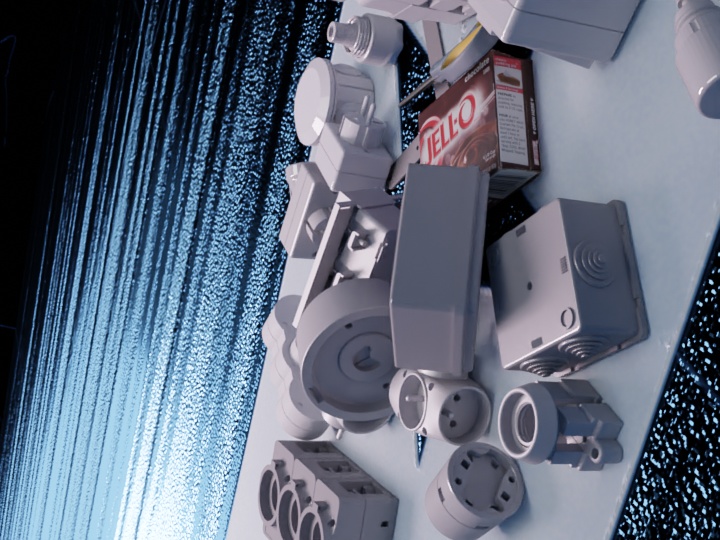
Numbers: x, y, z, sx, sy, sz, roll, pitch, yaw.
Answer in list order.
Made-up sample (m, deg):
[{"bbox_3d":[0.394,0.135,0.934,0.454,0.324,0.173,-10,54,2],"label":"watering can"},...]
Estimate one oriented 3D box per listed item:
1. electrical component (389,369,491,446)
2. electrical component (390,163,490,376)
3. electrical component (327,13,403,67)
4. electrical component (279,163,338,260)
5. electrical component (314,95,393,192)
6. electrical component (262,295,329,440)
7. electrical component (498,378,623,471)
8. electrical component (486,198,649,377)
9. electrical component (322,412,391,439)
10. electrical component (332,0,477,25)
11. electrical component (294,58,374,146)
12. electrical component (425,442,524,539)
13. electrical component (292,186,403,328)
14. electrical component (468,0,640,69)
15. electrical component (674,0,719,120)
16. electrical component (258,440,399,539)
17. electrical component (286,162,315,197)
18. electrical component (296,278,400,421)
[{"bbox_3d":[0.059,0.079,0.779,0.077,0.044,0.079,18,102,64],"label":"electrical component"},{"bbox_3d":[0.053,0.001,0.722,0.108,0.056,0.108,82,-166,-62],"label":"electrical component"},{"bbox_3d":[0.003,-0.200,0.928,0.043,0.062,0.043,-20,67,62],"label":"electrical component"},{"bbox_3d":[-0.032,-0.043,0.990,0.075,0.047,0.083,58,136,49],"label":"electrical component"},{"bbox_3d":[-0.001,-0.112,0.932,0.065,0.047,0.076,-118,41,-56],"label":"electrical component"},{"bbox_3d":[-0.048,0.079,0.994,0.073,0.052,0.138,123,143,-45],"label":"electrical component"},{"bbox_3d":[0.117,0.092,0.643,0.066,0.055,0.048,57,135,53],"label":"electrical component"},{"bbox_3d":[0.122,0.011,0.656,0.100,0.048,0.099,-40,51,56],"label":"electrical component"},{"bbox_3d":[-0.009,0.109,0.916,0.077,0.044,0.079,-114,36,-47],"label":"electrical component"},{"bbox_3d":[0.005,-0.251,0.789,0.060,0.186,0.105,-11,76,64],"label":"electrical component"},{"bbox_3d":[-0.026,-0.152,0.992,0.080,0.051,0.080,-21,67,62],"label":"electrical component"},{"bbox_3d":[0.075,0.151,0.723,0.047,0.055,0.055,121,145,-49],"label":"electrical component"},{"bbox_3d":[0.000,0.000,0.893,0.063,0.079,0.121,42,126,33],"label":"electrical component"},{"bbox_3d":[0.111,-0.166,0.656,0.061,0.096,0.061,-116,39,-48],"label":"electrical component"},{"bbox_3d":[0.184,-0.115,0.560,0.040,0.040,0.078,-55,38,46],"label":"electrical component"},{"bbox_3d":[-0.033,0.212,0.927,0.150,0.062,0.089,24,107,63],"label":"electrical component"},{"bbox_3d":[-0.051,-0.078,1.046,0.040,0.040,0.046,-23,70,62],"label":"electrical component"},{"bbox_3d":[0.002,0.057,0.836,0.060,0.108,0.108,-113,37,-55],"label":"electrical component"}]
